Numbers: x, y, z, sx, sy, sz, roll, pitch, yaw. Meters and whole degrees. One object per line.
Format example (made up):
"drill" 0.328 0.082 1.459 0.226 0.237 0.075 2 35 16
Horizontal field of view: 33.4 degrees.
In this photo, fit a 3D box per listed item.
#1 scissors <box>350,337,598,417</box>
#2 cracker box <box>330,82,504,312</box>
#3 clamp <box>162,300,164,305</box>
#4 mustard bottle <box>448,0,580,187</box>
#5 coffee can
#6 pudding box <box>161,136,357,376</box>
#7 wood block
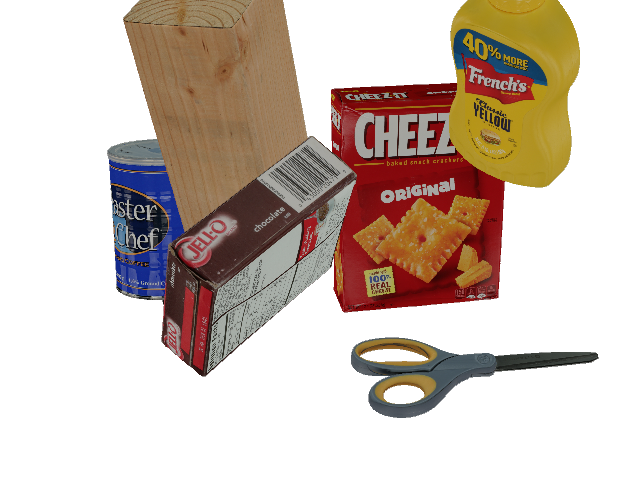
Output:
"scissors" 0.122 0.111 0.854 0.202 0.016 0.096 5 35 7
"cracker box" 0.095 -0.042 1.052 0.164 0.214 0.072 -4 21 -8
"clamp" -0.125 0.046 1.249 0.120 0.039 0.171 -3 38 15
"mustard bottle" 0.139 -0.128 0.772 0.096 0.191 0.058 32 61 28
"coffee can" -0.156 -0.023 1.059 0.103 0.140 0.103 0 16 0
"pudding box" -0.034 0.009 0.575 0.113 0.039 0.090 -38 -21 -32
"wood block" -0.072 -0.101 0.836 0.090 0.206 0.090 8 44 21
